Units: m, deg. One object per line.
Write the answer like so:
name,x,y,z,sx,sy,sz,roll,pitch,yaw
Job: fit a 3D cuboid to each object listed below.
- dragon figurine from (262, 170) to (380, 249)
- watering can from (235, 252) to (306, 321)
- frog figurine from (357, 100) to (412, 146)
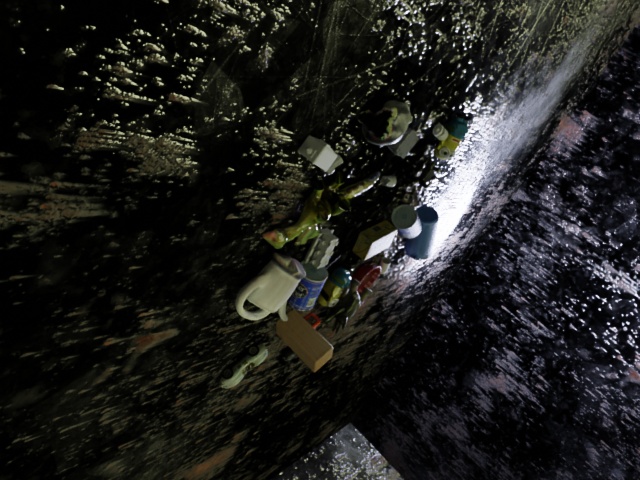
dragon figurine,0.005,-0.077,1.520,0.415,0.123,0.238,-23,162,-42
watering can,-0.129,0.153,1.567,0.224,0.105,0.344,-52,155,3
frog figurine,0.193,-0.326,1.435,0.136,0.123,0.161,-25,180,32
